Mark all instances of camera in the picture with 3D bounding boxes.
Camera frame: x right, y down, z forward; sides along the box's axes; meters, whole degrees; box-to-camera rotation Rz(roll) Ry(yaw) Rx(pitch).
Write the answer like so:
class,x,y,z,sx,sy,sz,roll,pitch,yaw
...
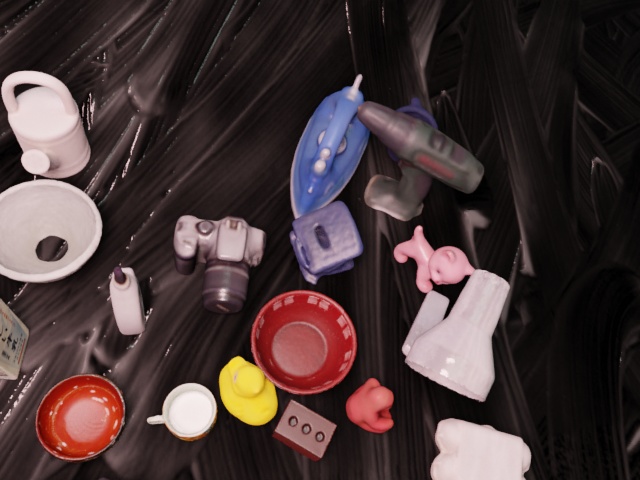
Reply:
class,x,y,z,sx,sy,sz,roll,pitch,yaw
camera,-0.158,0.037,0.885,0.143,0.100,0.137,7,63,-9

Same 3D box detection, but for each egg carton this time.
class,x,y,z,sx,sy,sz,roll,pitch,yaw
egg carton,0.239,0.330,0.848,0.150,0.069,0.107,16,62,-4

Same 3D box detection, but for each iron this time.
class,x,y,z,sx,sy,sz,roll,pitch,yaw
iron,0.019,-0.164,0.998,0.118,0.141,0.258,22,62,-1

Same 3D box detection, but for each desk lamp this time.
class,x,y,z,sx,sy,sz,roll,pitch,yaw
desk lamp,0.198,0.142,0.849,0.118,0.213,0.203,28,62,2

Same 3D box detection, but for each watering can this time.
class,x,y,z,sx,sy,sz,roll,pitch,yaw
watering can,-0.418,-0.180,0.879,0.101,0.194,0.172,-20,70,-20

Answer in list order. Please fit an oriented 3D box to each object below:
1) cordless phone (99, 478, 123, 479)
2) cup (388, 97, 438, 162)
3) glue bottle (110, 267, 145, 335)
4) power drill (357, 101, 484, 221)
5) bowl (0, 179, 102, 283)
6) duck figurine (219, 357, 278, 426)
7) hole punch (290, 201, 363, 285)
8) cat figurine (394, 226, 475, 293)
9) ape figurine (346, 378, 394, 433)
class,x,y,z,sx,sy,sz,roll,pitch,yaw
cordless phone,-0.289,0.329,0.666,0.148,0.185,0.094,-11,67,-17
cup,0.164,-0.200,1.074,0.092,0.095,0.118,11,63,-7
glue bottle,-0.272,0.074,0.801,0.037,0.173,0.078,-6,66,-15
power drill,0.147,-0.123,0.969,0.229,0.208,0.076,22,62,-1
bowl,-0.412,-0.003,0.862,0.167,0.074,0.167,5,64,-10
duck figurine,-0.100,0.213,0.821,0.078,0.086,0.104,-31,75,-24
hole punch,0.009,0.003,0.943,0.101,0.091,0.108,-15,69,-18
cat figurine,0.195,0.030,0.957,0.067,0.117,0.127,-33,75,-24
ape figurine,0.081,0.241,0.844,0.076,0.092,0.078,7,63,-9
